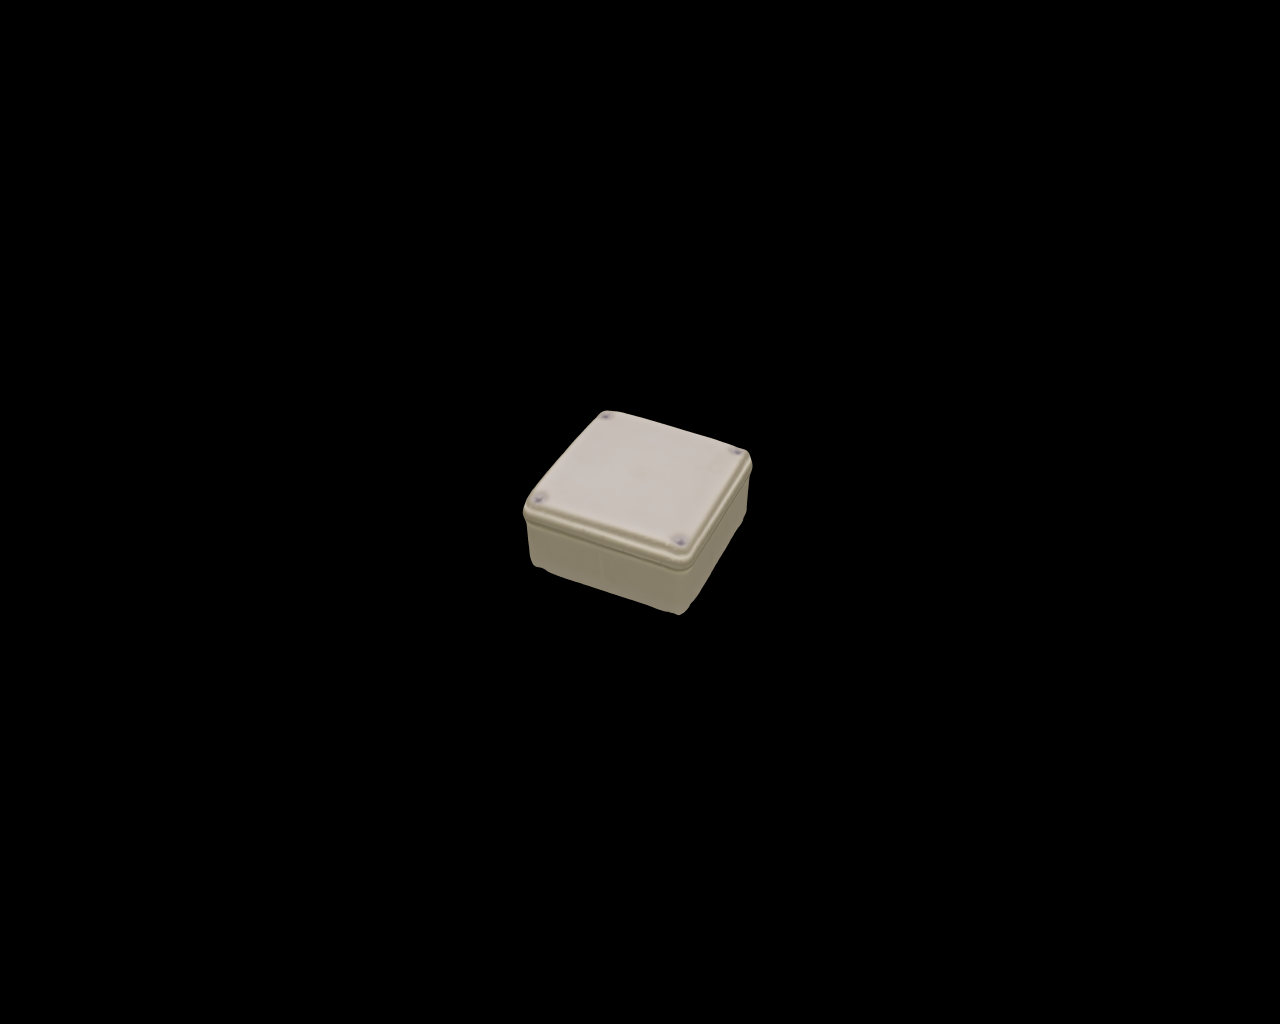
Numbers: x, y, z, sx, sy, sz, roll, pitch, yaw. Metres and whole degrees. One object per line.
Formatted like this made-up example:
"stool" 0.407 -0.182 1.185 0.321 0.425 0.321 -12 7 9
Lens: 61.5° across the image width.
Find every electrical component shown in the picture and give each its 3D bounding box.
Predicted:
"electrical component" 0.001 -0.003 0.650 0.109 0.056 0.109 18 44 19
